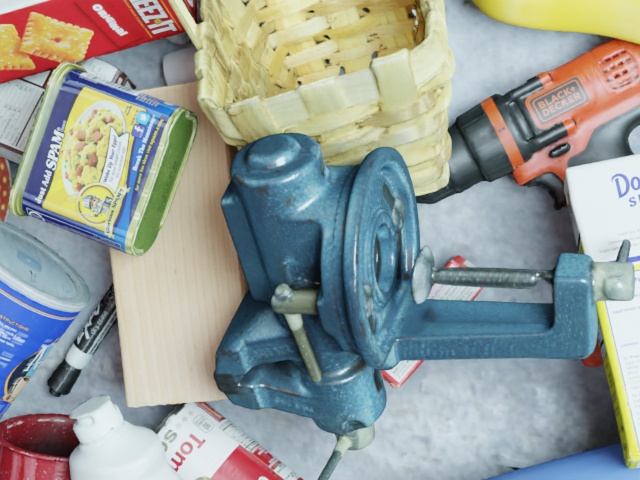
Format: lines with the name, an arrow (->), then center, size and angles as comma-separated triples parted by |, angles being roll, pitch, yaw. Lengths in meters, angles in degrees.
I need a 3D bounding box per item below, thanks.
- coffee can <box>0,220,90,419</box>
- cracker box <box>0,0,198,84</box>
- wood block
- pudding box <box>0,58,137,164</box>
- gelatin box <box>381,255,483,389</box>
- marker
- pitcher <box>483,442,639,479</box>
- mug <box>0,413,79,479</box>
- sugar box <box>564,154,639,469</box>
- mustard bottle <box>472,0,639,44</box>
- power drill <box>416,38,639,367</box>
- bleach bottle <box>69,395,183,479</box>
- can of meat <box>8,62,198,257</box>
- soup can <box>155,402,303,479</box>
coffee can -> -0.246, 0.068, 0.759 | 0.103, 0.102, 0.140 | 39, 98, 9
cracker box -> -0.194, -0.197, 0.736 | 0.214, 0.072, 0.164 | -12, 61, 12
wood block -> -0.087, 0.003, 0.731 | 0.091, 0.090, 0.206 | -7, 88, 12
pudding box -> -0.204, -0.099, 0.771 | 0.113, 0.039, 0.090 | 22, 78, 13
gelatin box -> 0.073, 0.053, 0.705 | 0.030, 0.073, 0.089 | 39, 98, 8
marker -> -0.164, 0.065, 0.784 | 0.020, 0.020, 0.121 | 35, 98, 10
pitcher -> 0.203, 0.183, 0.635 | 0.243, 0.145, 0.149 | -19, 55, 4
mug -> -0.197, 0.174, 0.764 | 0.117, 0.093, 0.081 | 16, 100, 42
sugar box -> 0.204, 0.036, 0.616 | 0.093, 0.048, 0.176 | -10, 70, 9
mustard bottle -> 0.156, -0.172, 0.681 | 0.192, 0.058, 0.096 | 11, 53, 13
power drill -> 0.163, -0.016, 0.693 | 0.184, 0.057, 0.188 | -28, 85, 11
bleach bottle -> -0.092, 0.215, 0.700 | 0.103, 0.068, 0.251 | -12, 108, 35
can of meat -> -0.133, -0.049, 0.666 | 0.084, 0.057, 0.102 | 21, 94, 9
soup can -> -0.068, 0.164, 0.740 | 0.102, 0.068, 0.068 | 36, 97, 11
